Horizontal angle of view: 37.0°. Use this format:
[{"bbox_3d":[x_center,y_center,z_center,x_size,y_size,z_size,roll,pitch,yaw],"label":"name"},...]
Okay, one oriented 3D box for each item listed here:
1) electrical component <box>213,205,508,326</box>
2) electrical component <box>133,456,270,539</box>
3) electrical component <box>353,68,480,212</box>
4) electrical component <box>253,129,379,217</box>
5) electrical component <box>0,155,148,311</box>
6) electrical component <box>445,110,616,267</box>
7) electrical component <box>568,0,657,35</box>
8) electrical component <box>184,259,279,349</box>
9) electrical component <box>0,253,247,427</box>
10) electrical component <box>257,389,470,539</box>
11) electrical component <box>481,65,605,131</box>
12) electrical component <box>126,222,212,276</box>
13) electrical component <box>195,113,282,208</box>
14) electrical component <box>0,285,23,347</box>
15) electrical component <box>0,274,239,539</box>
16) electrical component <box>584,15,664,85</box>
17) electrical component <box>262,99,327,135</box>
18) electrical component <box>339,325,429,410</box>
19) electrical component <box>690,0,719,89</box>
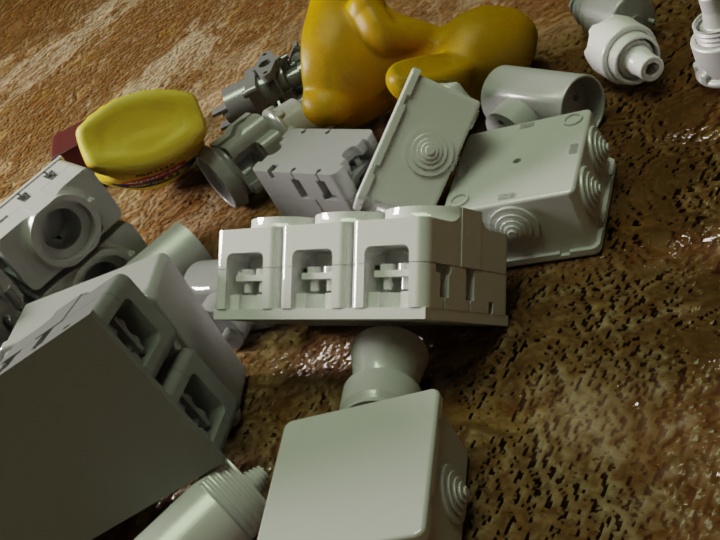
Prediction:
[{"bbox_3d":[0.000,0.000,0.627,0.150,0.089,0.061,-2,84,36],"label":"electrical component"},{"bbox_3d":[-0.080,0.135,0.570,0.081,0.043,0.043,-42,35,-17],"label":"electrical component"},{"bbox_3d":[0.036,-0.073,0.690,0.100,0.048,0.099,146,148,-88],"label":"electrical component"},{"bbox_3d":[-0.023,-0.065,0.777,0.089,0.055,0.050,8,49,44],"label":"electrical component"},{"bbox_3d":[-0.253,0.017,0.805,0.186,0.105,0.060,-45,36,-21],"label":"electrical component"},{"bbox_3d":[0.104,-0.050,0.663,0.100,0.048,0.099,-9,38,28],"label":"electrical component"},{"bbox_3d":[0.182,-0.189,0.794,0.040,0.040,0.078,-37,34,-9],"label":"electrical component"},{"bbox_3d":[-0.085,0.026,0.719,0.077,0.043,0.079,-3,42,35],"label":"electrical component"},{"bbox_3d":[-0.142,0.059,0.660,0.109,0.108,0.056,-20,32,16],"label":"electrical component"},{"bbox_3d":[0.004,0.114,0.526,0.100,0.048,0.099,-16,36,22],"label":"electrical component"},{"bbox_3d":[0.113,-0.104,0.734,0.079,0.043,0.077,-44,35,-19],"label":"electrical component"},{"bbox_3d":[-0.153,0.007,0.797,0.081,0.043,0.043,-42,35,-17],"label":"electrical component"},{"bbox_3d":[-0.094,-0.087,0.860,0.057,0.058,0.078,-40,23,-13],"label":"electrical component"},{"bbox_3d":[-0.230,0.070,0.702,0.063,0.121,0.078,-28,33,-2],"label":"electrical component"},{"bbox_3d":[-0.173,0.094,0.604,0.186,0.105,0.060,-32,18,20],"label":"electrical component"},{"bbox_3d":[0.184,-0.147,0.735,0.043,0.043,0.062,-31,34,0],"label":"electrical component"},{"bbox_3d":[-0.047,-0.122,0.884,0.062,0.048,0.048,-33,33,-16],"label":"electrical component"},{"bbox_3d":[0.013,0.064,0.588,0.045,0.045,0.055,-16,37,22],"label":"electrical component"},{"bbox_3d":[0.232,-0.150,0.684,0.048,0.062,0.048,-21,34,15],"label":"electrical component"}]
